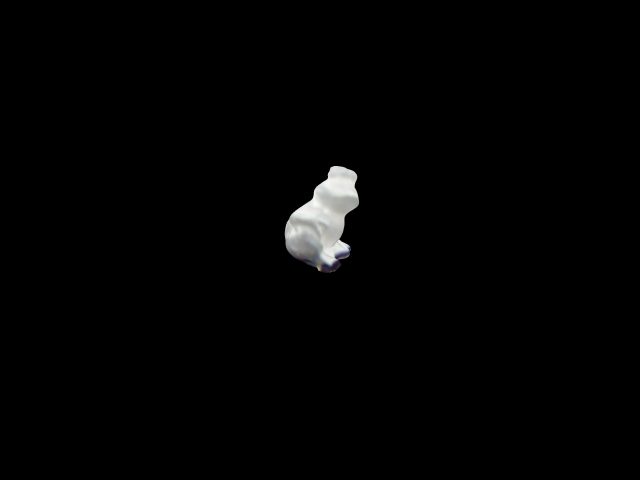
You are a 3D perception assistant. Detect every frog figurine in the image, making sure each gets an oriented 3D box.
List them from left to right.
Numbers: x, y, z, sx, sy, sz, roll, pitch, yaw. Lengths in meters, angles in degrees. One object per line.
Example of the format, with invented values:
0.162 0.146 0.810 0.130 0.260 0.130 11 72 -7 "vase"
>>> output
0.003 -0.043 0.850 0.123 0.157 0.138 12 19 37 "frog figurine"
